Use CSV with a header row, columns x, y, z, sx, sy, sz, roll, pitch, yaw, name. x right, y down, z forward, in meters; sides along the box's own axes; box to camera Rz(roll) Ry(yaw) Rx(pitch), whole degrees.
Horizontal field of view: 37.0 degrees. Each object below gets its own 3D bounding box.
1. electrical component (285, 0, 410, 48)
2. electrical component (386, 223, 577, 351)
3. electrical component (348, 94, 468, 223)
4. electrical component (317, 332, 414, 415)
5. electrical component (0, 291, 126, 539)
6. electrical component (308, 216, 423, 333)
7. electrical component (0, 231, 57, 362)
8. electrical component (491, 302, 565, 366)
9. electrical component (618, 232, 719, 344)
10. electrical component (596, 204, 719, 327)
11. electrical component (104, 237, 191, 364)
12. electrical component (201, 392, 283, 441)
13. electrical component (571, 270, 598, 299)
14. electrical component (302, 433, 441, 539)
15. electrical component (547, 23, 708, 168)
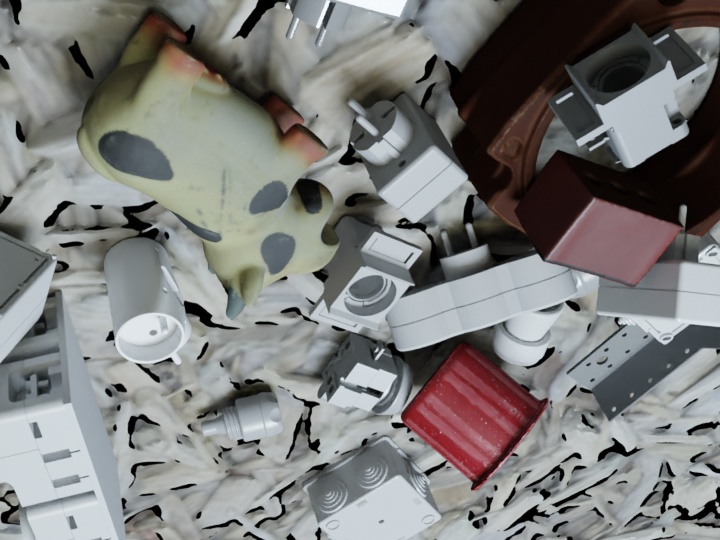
x,y,z,sx,sy,sz,roll,pitch,yaw,name
-0.019,-0.161,0.609,0.083,0.047,0.075,9,126,-26,electrical component
0.081,0.003,0.783,0.138,0.052,0.073,-18,92,6,electrical component
0.020,-0.081,0.679,0.047,0.065,0.077,-40,131,16,electrical component
0.007,0.084,0.832,0.055,0.048,0.066,23,119,-25,electrical component
-0.213,0.122,0.746,0.060,0.105,0.186,-12,132,-9,electrical component
0.000,0.000,0.744,0.042,0.063,0.081,21,120,-33,electrical component
-0.234,0.017,0.661,0.062,0.096,0.061,25,122,-1,electrical component
0.130,0.041,0.838,0.045,0.045,0.055,0,130,-19,electrical component
0.235,0.006,0.834,0.096,0.061,0.062,-40,131,16,electrical component
0.199,-0.005,0.694,0.047,0.083,0.075,6,89,-24,electrical component
-0.137,0.031,0.713,0.043,0.077,0.079,-22,134,0,electrical component
-0.092,0.116,0.832,0.061,0.035,0.035,-12,132,-6,electrical component
0.178,-0.009,0.813,0.062,0.043,0.043,-28,133,4,electrical component
0.012,0.201,0.935,0.100,0.048,0.099,-33,131,8,electrical component
0.155,-0.097,0.615,0.081,0.042,0.063,-31,136,9,electrical component
